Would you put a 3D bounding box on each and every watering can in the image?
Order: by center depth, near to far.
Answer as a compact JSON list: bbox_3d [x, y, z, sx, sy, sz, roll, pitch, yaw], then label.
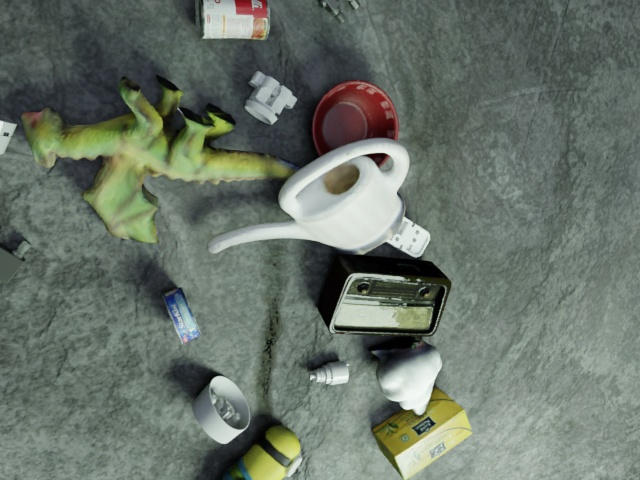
[{"bbox_3d":[0.003,-0.043,0.853,0.345,0.106,0.221,-31,143,16],"label":"watering can"}]

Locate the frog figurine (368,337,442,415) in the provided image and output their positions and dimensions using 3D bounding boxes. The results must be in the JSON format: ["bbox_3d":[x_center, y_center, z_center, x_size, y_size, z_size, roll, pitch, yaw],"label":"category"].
[{"bbox_3d":[0.177,0.271,0.992,0.139,0.122,0.159,-20,96,-36],"label":"frog figurine"}]

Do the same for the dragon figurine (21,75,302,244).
[{"bbox_3d":[-0.238,-0.102,0.789,0.407,0.124,0.240,29,106,-24],"label":"dragon figurine"}]
